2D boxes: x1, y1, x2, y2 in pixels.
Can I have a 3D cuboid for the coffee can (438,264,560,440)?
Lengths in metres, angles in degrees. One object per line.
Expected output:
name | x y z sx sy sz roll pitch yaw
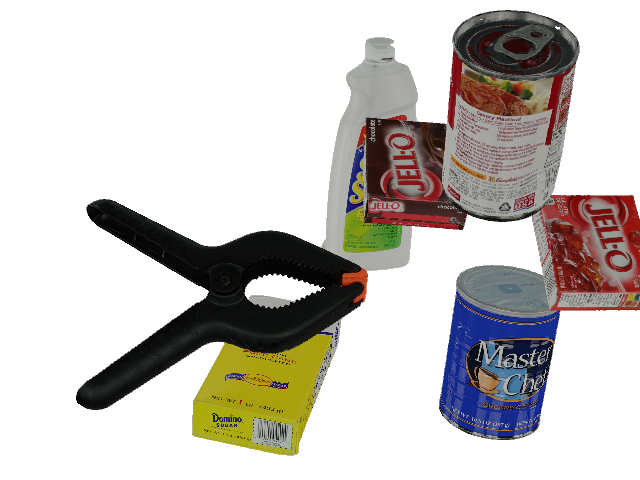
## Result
coffee can | 0.175 0.108 1.046 0.103 0.140 0.103 4 23 -2

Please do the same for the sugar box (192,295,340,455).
sugar box | -0.044 0.115 0.958 0.093 0.048 0.176 10 32 8

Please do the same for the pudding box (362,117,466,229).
pudding box | 0.083 -0.061 0.956 0.090 0.039 0.113 5 42 -3

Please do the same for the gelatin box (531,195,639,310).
gelatin box | 0.197 0.007 0.773 0.073 0.089 0.030 0 -36 -3

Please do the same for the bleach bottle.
bleach bottle | 0.053 -0.092 1.153 0.102 0.251 0.068 -3 25 -7

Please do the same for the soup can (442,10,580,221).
soup can | 0.106 -0.070 0.609 0.068 0.102 0.068 0 42 0

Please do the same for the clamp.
clamp | -0.074 0.029 0.760 0.210 0.164 0.036 -9 -31 -6
